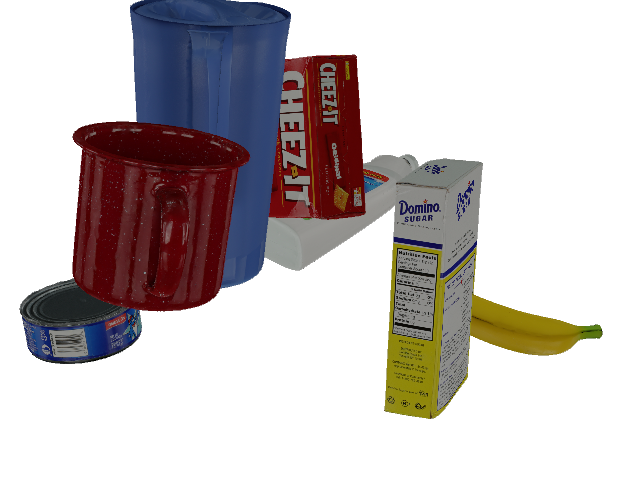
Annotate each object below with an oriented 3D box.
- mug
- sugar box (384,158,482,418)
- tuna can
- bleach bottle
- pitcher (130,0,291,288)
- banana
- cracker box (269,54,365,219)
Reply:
[{"bbox_3d":[-0.085,-0.009,0.562,0.093,0.081,0.117,3,18,-20],"label":"mug"},{"bbox_3d":[0.083,0.033,0.790,0.048,0.176,0.093,6,17,22],"label":"sugar box"},{"bbox_3d":[-0.175,0.058,0.787,0.086,0.034,0.086,-4,20,1],"label":"tuna can"},{"bbox_3d":[0.028,-0.052,1.342,0.103,0.068,0.250,27,43,35],"label":"bleach bottle"},{"bbox_3d":[-0.098,-0.081,0.916,0.145,0.243,0.148,20,27,35],"label":"pitcher"},{"bbox_3d":[0.153,0.068,0.977,0.198,0.037,0.069,20,15,36],"label":"banana"},{"bbox_3d":[-0.053,-0.107,1.135,0.071,0.164,0.214,-10,10,-40],"label":"cracker box"}]
